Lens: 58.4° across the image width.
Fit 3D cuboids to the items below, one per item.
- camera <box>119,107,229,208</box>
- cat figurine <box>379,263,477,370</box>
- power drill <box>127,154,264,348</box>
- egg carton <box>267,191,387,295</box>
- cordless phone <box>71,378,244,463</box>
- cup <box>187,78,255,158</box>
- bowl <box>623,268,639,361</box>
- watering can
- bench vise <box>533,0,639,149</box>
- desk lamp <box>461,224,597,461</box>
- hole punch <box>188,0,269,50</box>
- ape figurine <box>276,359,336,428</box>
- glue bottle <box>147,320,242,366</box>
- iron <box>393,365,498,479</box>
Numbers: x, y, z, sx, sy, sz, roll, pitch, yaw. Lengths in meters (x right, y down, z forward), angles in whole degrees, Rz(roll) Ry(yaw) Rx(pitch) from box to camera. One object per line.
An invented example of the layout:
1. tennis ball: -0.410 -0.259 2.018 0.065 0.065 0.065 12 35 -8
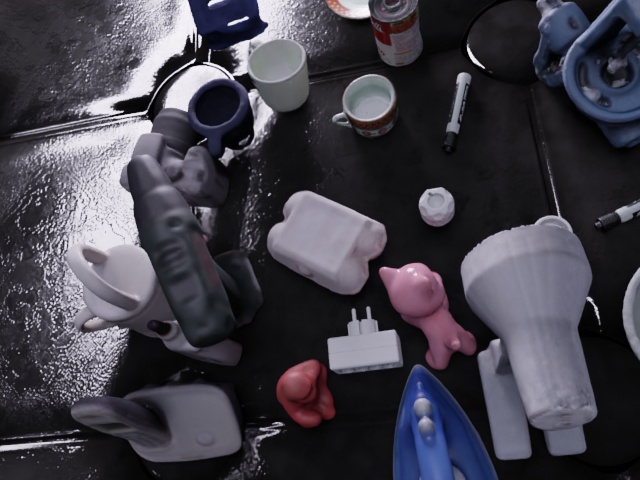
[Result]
1. camera: -0.208 -0.124 0.828 0.143 0.101 0.137 4 72 16
2. cat figurine: 0.125 0.080 0.661 0.067 0.118 0.127 -33 66 1
3. power drill: -0.148 0.028 0.699 0.075 0.209 0.229 -27 66 4
4. egg carton: 0.007 0.003 0.745 0.150 0.069 0.107 25 78 21
5. cordless phone: -0.179 0.204 0.656 0.147 0.185 0.094 -12 68 10
6. cup: -0.132 -0.159 0.824 0.091 0.095 0.118 -5 70 13
7. bowl: 0.405 0.092 0.610 0.167 0.075 0.167 -5 70 13
8. watering can: -0.240 0.050 0.722 0.100 0.194 0.173 26 79 21
9. bench vise: 0.317 -0.224 0.667 0.121 0.220 0.207 -46 67 -5
10. desk lamp: 0.216 0.111 0.574 0.117 0.214 0.203 -10 68 11
11. hole punch: -0.150 -0.373 0.908 0.108 0.091 0.101 -18 67 7
12. ape figurine: -0.020 0.178 0.676 0.076 0.092 0.078 19 76 20
13. glue bottle: -0.157 0.119 0.688 0.078 0.173 0.037 9 73 17
14. iron: 0.124 0.248 0.588 0.118 0.142 0.258 -15 68 9
